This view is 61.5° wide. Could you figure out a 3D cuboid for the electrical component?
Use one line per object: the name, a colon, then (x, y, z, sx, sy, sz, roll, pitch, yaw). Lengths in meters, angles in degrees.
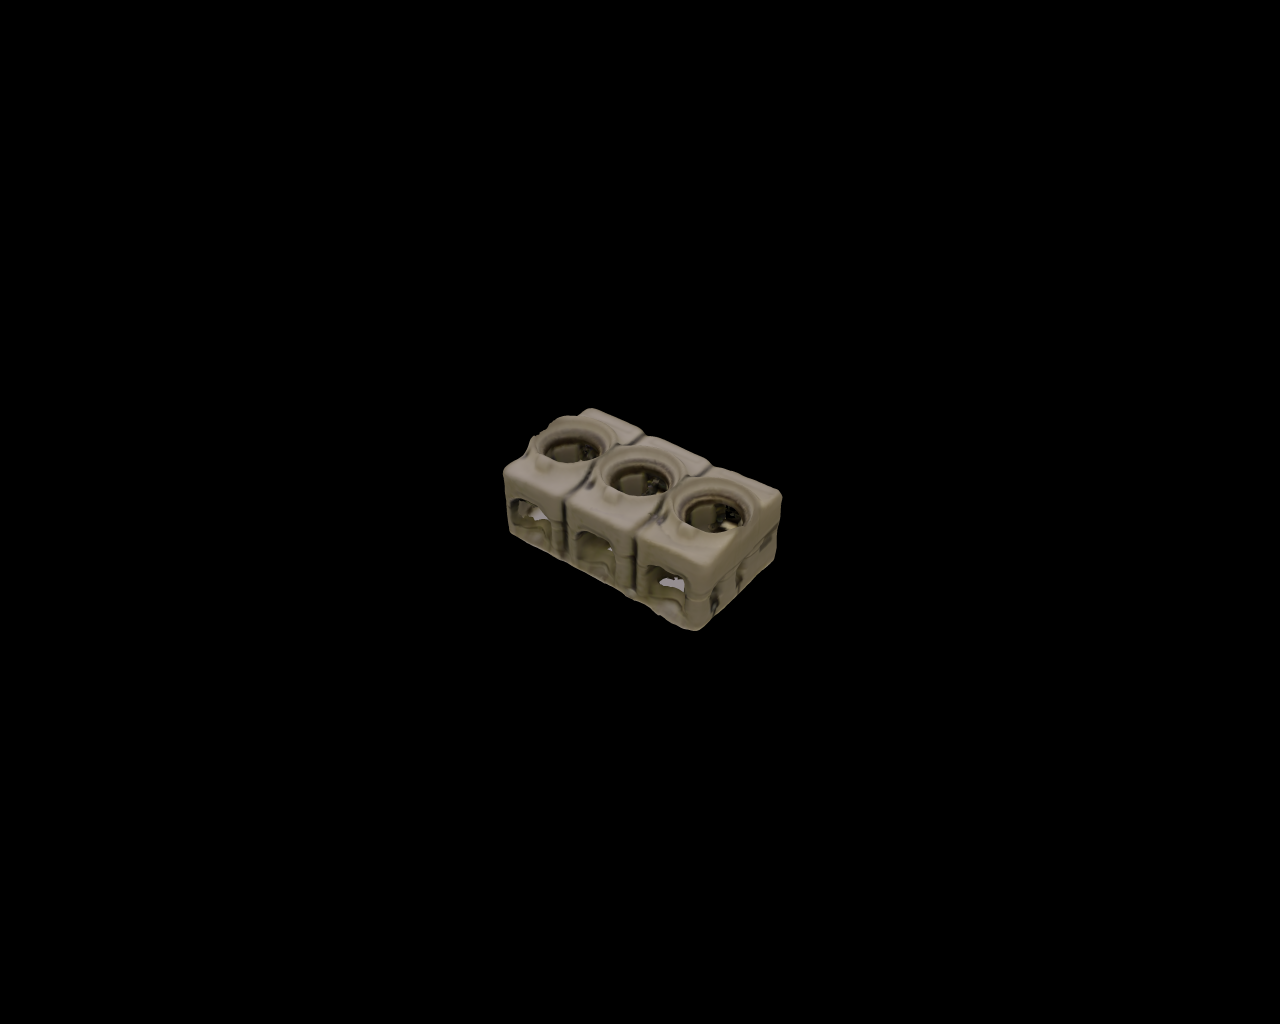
electrical component: (0.001, -0.003, 0.650, 0.150, 0.061, 0.090, 26, 46, 28)
